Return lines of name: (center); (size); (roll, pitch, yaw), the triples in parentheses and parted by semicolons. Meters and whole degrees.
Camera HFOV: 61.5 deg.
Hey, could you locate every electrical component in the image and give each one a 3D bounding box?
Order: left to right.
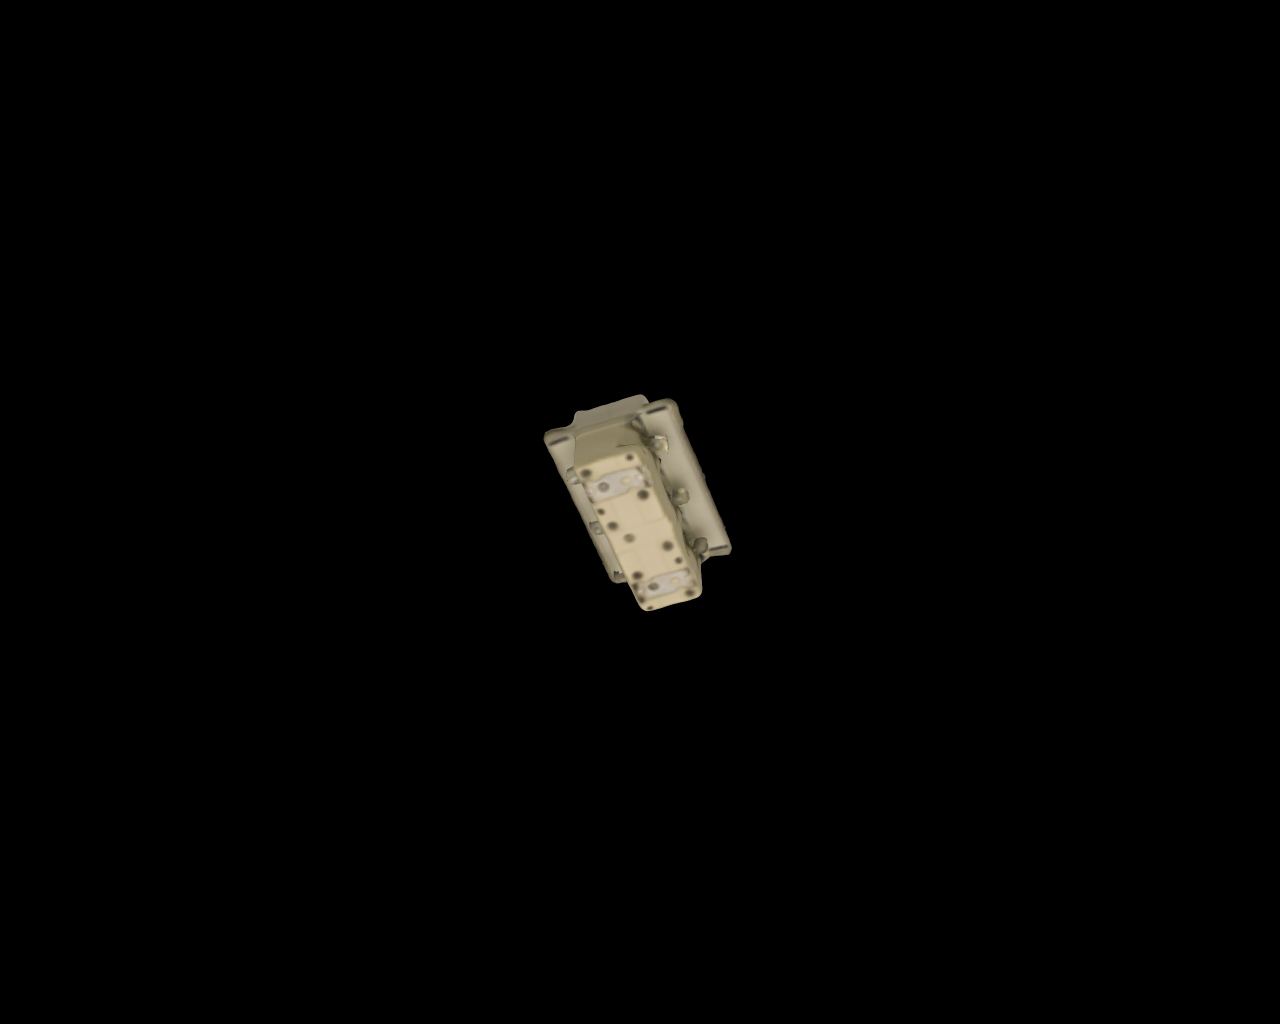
electrical component: (0.001, -0.003, 0.650); (0.079, 0.121, 0.063); (-15, 36, 11)
